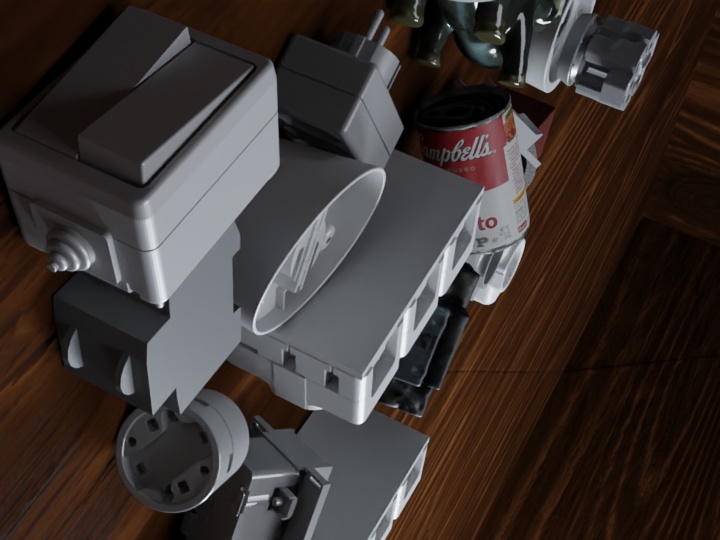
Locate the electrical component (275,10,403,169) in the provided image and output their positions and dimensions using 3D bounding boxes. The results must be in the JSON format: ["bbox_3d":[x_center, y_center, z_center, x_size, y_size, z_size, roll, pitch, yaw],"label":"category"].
[{"bbox_3d":[-0.004,-0.096,0.549,0.075,0.047,0.083,-64,164,-7],"label":"electrical component"}]

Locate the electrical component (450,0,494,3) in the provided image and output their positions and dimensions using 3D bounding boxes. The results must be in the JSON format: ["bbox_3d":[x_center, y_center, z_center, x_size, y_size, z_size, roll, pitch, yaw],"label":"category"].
[{"bbox_3d":[0.055,-0.181,0.515,0.108,0.108,0.060,-63,170,-11],"label":"electrical component"}]

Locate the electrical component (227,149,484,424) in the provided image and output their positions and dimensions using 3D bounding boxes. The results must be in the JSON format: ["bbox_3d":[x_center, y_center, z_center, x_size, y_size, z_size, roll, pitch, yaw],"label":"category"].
[{"bbox_3d":[-0.002,0.004,0.620,0.150,0.089,0.061,-55,161,-33],"label":"electrical component"}]

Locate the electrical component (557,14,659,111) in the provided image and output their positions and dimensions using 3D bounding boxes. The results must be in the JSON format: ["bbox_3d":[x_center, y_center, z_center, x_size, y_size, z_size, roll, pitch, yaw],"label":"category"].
[{"bbox_3d":[0.186,-0.161,0.818,0.078,0.057,0.058,-54,160,-36],"label":"electrical component"}]

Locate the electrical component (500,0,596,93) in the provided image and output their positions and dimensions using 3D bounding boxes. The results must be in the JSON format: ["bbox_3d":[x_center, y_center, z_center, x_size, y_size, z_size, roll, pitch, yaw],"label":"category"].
[{"bbox_3d":[0.137,-0.198,0.829,0.108,0.060,0.108,-56,162,-30],"label":"electrical component"}]

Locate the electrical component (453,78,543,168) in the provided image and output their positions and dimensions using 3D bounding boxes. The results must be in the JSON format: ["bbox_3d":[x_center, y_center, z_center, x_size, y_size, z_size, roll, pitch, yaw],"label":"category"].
[{"bbox_3d":[0.094,-0.102,0.809,0.064,0.081,0.042,-43,-151,14],"label":"electrical component"}]

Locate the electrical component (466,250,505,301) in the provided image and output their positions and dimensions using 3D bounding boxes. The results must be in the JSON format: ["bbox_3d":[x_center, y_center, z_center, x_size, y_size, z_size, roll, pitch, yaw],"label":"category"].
[{"bbox_3d":[0.096,-0.018,0.964,0.050,0.056,0.089,-58,162,-26],"label":"electrical component"}]

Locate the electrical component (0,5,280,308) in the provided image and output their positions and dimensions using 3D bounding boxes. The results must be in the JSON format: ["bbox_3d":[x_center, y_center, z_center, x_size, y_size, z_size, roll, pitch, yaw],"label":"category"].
[{"bbox_3d":[-0.077,-0.039,0.369,0.096,0.062,0.061,-55,160,-34],"label":"electrical component"}]

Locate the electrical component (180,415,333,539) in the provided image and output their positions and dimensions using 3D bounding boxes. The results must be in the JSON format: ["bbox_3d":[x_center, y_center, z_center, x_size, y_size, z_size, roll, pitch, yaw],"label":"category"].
[{"bbox_3d":[-0.072,0.163,0.664,0.063,0.079,0.121,4,112,-42],"label":"electrical component"}]

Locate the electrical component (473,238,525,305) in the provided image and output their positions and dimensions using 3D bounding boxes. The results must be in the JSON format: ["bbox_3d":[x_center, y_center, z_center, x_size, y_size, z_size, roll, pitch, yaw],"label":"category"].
[{"bbox_3d":[0.122,-0.016,1.047,0.053,0.059,0.095,-52,159,-39],"label":"electrical component"}]

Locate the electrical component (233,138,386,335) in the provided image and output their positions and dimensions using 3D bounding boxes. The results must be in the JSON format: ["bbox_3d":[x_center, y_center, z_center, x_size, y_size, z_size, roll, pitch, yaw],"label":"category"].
[{"bbox_3d":[-0.036,-0.016,0.530,0.099,0.064,0.099,-56,162,-30],"label":"electrical component"}]

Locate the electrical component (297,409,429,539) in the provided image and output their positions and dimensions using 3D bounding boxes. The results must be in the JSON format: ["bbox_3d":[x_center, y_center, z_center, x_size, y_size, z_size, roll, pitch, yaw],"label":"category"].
[{"bbox_3d":[-0.023,0.176,0.803,0.150,0.089,0.061,-53,160,-38],"label":"electrical component"}]

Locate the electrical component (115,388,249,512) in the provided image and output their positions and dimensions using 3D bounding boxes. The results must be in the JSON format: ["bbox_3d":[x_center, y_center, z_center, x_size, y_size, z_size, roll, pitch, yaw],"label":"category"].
[{"bbox_3d":[-0.087,0.088,0.539,0.055,0.055,0.047,-69,168,10],"label":"electrical component"}]
